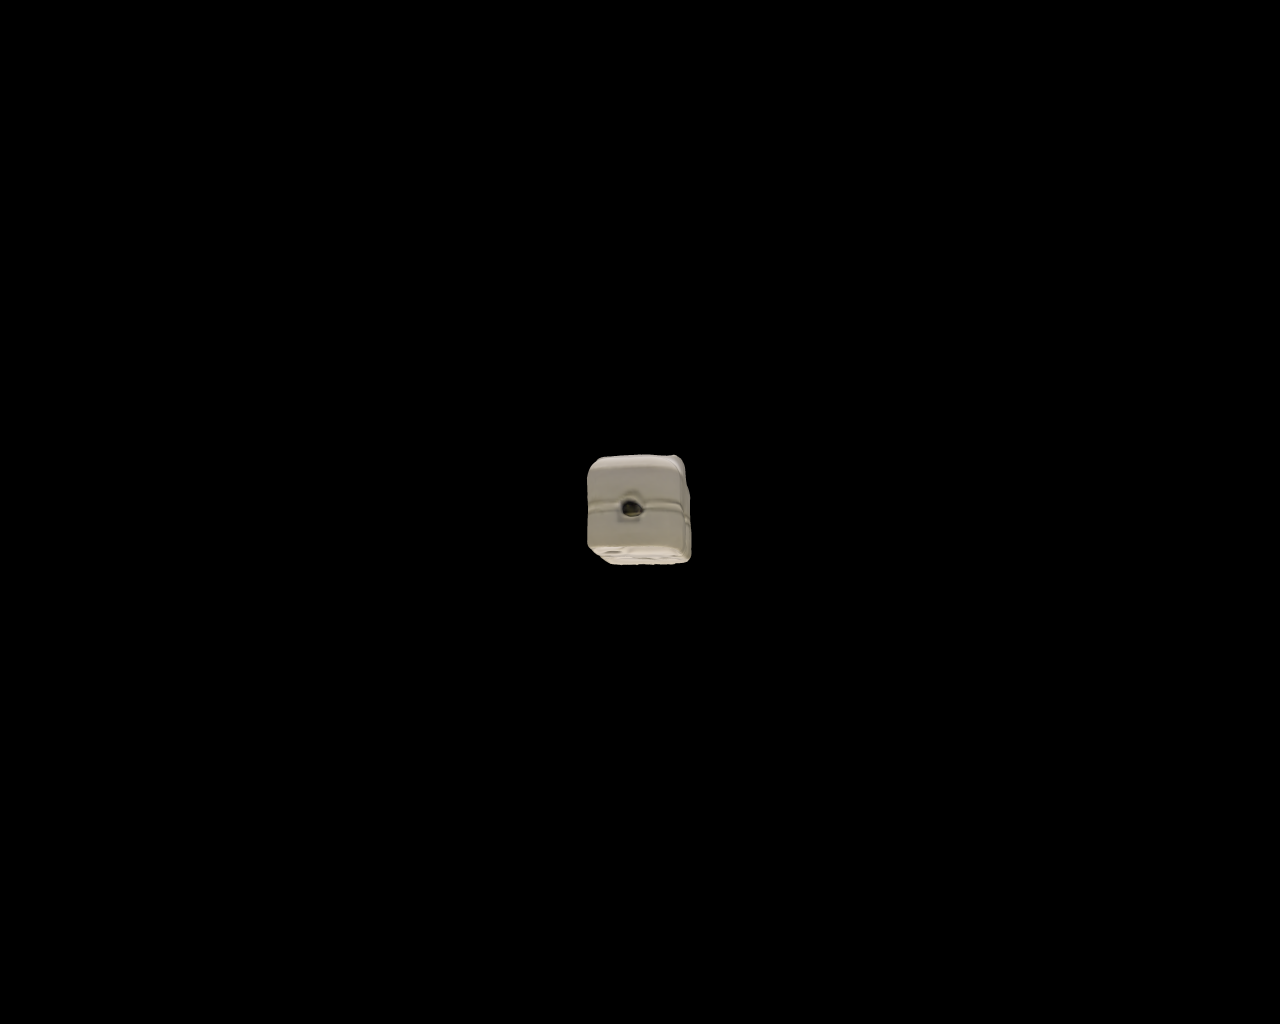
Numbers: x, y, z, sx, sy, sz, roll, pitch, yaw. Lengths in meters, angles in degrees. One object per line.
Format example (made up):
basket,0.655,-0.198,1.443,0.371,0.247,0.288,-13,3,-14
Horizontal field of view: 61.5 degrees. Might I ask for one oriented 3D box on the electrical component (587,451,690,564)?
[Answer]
electrical component,0.001,-0.003,0.650,0.054,0.059,0.095,-1,-9,7
